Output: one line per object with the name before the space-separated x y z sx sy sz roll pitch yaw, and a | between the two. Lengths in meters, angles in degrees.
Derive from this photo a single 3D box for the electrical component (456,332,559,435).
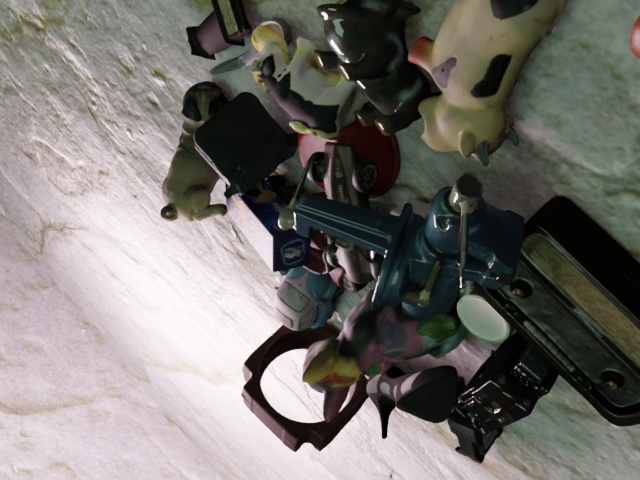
electrical component | 0.236 0.164 0.654 0.058 0.115 0.134 39 144 11

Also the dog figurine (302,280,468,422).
dog figurine | 0.077 0.150 0.738 0.192 0.219 0.108 2 125 50

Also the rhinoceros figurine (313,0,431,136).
rhinoceros figurine | 0.057 -0.198 0.543 0.190 0.112 0.073 57 176 -30

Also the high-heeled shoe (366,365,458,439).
high-heeled shoe | 0.140 0.206 0.822 0.086 0.145 0.248 20 136 -12

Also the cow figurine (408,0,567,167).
cow figurine | 0.150 -0.157 0.495 0.127 0.085 0.194 48 146 18

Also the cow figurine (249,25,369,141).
cow figurine | -0.028 -0.186 0.643 0.167 0.098 0.068 34 -179 21

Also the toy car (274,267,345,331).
toy car | -0.032 0.100 0.923 0.109 0.103 0.161 39 142 21

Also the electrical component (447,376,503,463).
electrical component | 0.226 0.256 0.789 0.048 0.075 0.119 13 127 44

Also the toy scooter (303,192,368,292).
toy scooter | -0.002 -0.002 0.817 0.135 0.075 0.183 21 143 40

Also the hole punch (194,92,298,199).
hole punch | -0.113 -0.137 0.784 0.115 0.142 0.092 51 169 -14

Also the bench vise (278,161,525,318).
bench vise | 0.070 -0.001 0.547 0.241 0.129 0.223 19 160 10

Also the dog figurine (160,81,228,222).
dog figurine | -0.206 -0.138 0.855 0.121 0.172 0.190 16 140 27

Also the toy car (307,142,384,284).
toy car | 0.036 -0.027 0.676 0.089 0.053 0.201 20 138 38

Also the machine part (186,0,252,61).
machine part | -0.140 -0.293 0.738 0.139 0.039 0.084 -12 104 54

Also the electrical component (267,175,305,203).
electrical component | -0.061 -0.059 0.865 0.102 0.045 0.078 116 140 -51

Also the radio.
radio | 0.280 0.078 0.558 0.230 0.073 0.131 48 145 10

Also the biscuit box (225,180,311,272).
biscuit box | -0.081 -0.031 0.791 0.203 0.059 0.062 45 139 49

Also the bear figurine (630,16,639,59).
bear figurine | 0.304 -0.072 0.385 0.120 0.132 0.195 -18 145 20

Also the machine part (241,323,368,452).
machine part | -0.024 0.255 0.964 0.201 0.201 0.087 38 146 20
